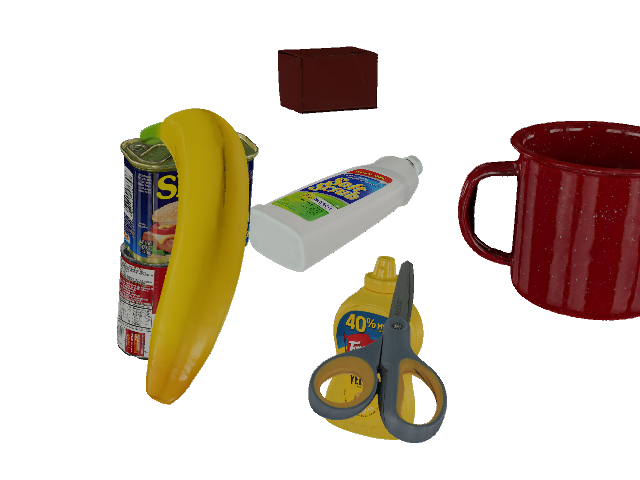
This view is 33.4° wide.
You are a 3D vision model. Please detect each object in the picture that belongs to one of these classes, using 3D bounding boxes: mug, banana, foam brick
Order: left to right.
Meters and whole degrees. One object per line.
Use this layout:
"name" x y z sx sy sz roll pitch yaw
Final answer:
"banana" -0.064 -0.009 0.555 0.037 0.198 0.070 23 -52 -28
"foam brick" 0.007 -0.145 0.963 0.078 0.051 0.053 -7 19 -23
"mug" 0.129 -0.011 0.550 0.117 0.081 0.093 3 21 4

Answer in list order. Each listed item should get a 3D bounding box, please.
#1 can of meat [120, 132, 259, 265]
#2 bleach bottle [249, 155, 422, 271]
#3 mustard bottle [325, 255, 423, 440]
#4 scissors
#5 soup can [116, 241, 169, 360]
"can of meat" -0.102 -0.034 0.824 0.101 0.084 0.057 -8 29 -26
"bleach bottle" 0.032 -0.050 1.339 0.103 0.068 0.250 28 44 35
"mustard bottle" 0.060 0.111 1.137 0.096 0.192 0.058 12 14 24
"scissors" 0.034 0.067 0.726 0.096 0.016 0.202 1 30 -8
"soup can" -0.158 0.054 1.014 0.068 0.102 0.068 6 22 -3
